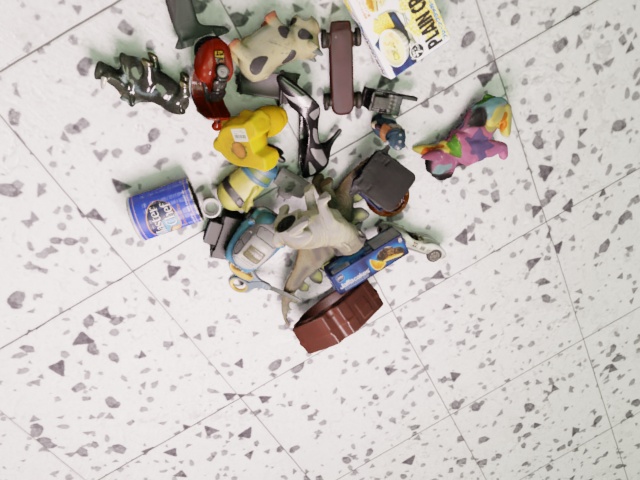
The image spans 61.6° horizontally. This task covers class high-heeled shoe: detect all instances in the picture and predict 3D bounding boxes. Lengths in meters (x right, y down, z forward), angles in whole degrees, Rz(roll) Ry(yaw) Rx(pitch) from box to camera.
[{"bbox_3d":[-0.051,-0.242,1.177,0.145,0.086,0.248,-46,132,9],"label":"high-heeled shoe"}]

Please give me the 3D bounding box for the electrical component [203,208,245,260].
[{"bbox_3d":[-0.208,-0.009,1.282,0.134,0.058,0.114,14,109,-21],"label":"electrical component"}]

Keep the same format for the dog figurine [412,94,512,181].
[{"bbox_3d":[0.335,-0.242,1.284,0.219,0.109,0.191,-9,118,-7],"label":"dog figurine"}]

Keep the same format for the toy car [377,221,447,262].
[{"bbox_3d":[0.240,0.003,1.394,0.201,0.074,0.056,17,111,-21],"label":"toy car"}]

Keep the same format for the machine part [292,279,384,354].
[{"bbox_3d":[0.042,0.185,1.343,0.087,0.201,0.201,55,139,-1],"label":"machine part"}]

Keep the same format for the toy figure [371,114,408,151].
[{"bbox_3d":[0.155,-0.243,1.205,0.064,0.155,0.057,-15,120,-6],"label":"toy figure"}]

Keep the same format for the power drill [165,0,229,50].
[{"bbox_3d":[-0.248,-0.485,1.026,0.232,0.086,0.207,-23,123,-2],"label":"power drill"}]

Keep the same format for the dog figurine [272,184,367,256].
[{"bbox_3d":[0.000,-0.003,1.189,0.172,0.121,0.190,-38,123,0],"label":"dog figurine"}]

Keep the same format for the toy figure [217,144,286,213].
[{"bbox_3d":[-0.158,-0.142,1.217,0.089,0.082,0.180,39,109,-8],"label":"toy figure"}]

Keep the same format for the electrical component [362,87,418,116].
[{"bbox_3d":[0.158,-0.313,1.220,0.119,0.075,0.047,5,114,-20],"label":"electrical component"}]

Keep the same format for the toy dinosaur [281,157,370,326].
[{"bbox_3d":[0.001,0.003,1.314,0.198,0.105,0.471,30,104,-25],"label":"toy dinosaur"}]

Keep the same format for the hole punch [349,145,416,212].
[{"bbox_3d":[0.141,-0.133,1.239,0.116,0.092,0.142,38,90,-4],"label":"hole punch"}]

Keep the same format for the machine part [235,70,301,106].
[{"bbox_3d":[-0.114,-0.331,1.160,0.139,0.039,0.084,3,120,-18],"label":"machine part"}]

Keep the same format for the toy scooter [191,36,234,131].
[{"bbox_3d":[-0.211,-0.297,1.061,0.075,0.135,0.183,-6,149,-27],"label":"toy scooter"}]

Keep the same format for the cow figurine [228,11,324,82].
[{"bbox_3d":[-0.080,-0.394,1.099,0.195,0.085,0.127,-40,104,-13],"label":"cow figurine"}]

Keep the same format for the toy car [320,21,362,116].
[{"bbox_3d":[0.047,-0.372,1.172,0.089,0.053,0.201,-5,121,-1],"label":"toy car"}]

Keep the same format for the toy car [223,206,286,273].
[{"bbox_3d":[-0.147,0.010,1.211,0.109,0.103,0.161,40,100,-17],"label":"toy car"}]

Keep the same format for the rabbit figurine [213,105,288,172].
[{"bbox_3d":[-0.138,-0.228,1.150,0.163,0.173,0.121,-2,127,37],"label":"rabbit figurine"}]

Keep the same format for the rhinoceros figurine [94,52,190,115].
[{"bbox_3d":[-0.355,-0.317,1.089,0.190,0.073,0.112,19,120,-24],"label":"rhinoceros figurine"}]

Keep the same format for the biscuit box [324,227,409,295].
[{"bbox_3d":[0.111,0.049,1.292,0.203,0.059,0.062,-31,118,-7],"label":"biscuit box"}]
